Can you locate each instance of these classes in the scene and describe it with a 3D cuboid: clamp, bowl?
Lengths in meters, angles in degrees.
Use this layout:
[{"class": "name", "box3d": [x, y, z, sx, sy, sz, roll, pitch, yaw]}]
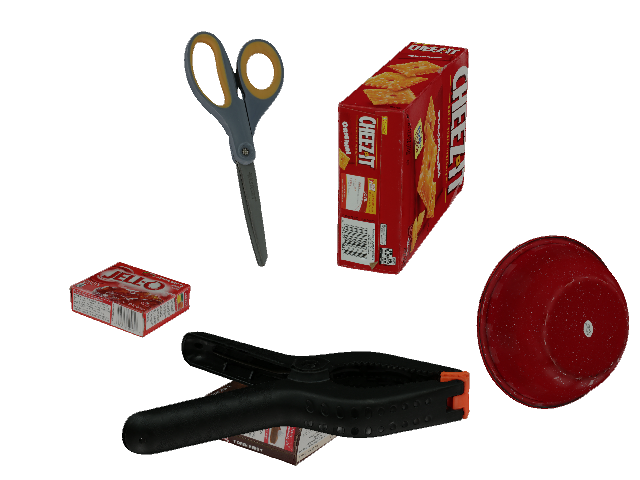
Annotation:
[{"class": "clamp", "box3d": [-0.011, 0.093, 0.690, 0.210, 0.036, 0.164, -1, 15, -1]}, {"class": "bowl", "box3d": [0.224, 0.077, 0.965, 0.161, 0.162, 0.055, 0, 2, -24]}]

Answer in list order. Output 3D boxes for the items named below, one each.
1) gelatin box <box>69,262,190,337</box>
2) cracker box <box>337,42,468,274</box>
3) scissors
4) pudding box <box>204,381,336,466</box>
[{"class": "gelatin box", "box3d": [-0.180, 0.054, 1.012, 0.089, 0.030, 0.073, 17, 26, 25]}, {"class": "cracker box", "box3d": [0.085, -0.086, 1.042, 0.072, 0.164, 0.213, 10, 28, 21]}, {"class": "scissors", "box3d": [-0.052, -0.087, 0.904, 0.096, 0.202, 0.016, -24, -1, -26]}, {"class": "pudding box", "box3d": [-0.030, 0.139, 0.879, 0.090, 0.039, 0.113, 12, 17, 25]}]
